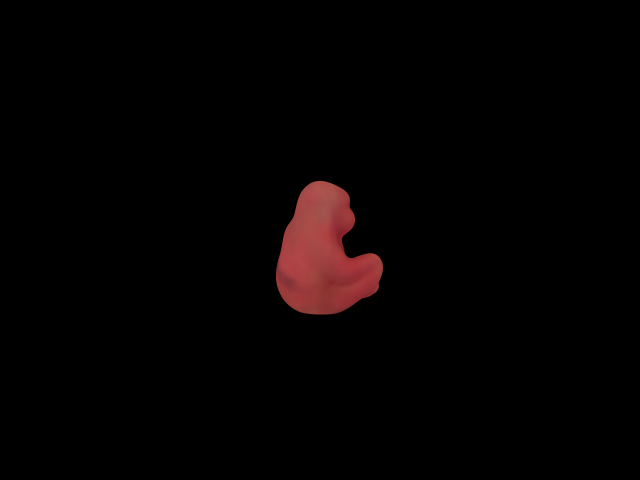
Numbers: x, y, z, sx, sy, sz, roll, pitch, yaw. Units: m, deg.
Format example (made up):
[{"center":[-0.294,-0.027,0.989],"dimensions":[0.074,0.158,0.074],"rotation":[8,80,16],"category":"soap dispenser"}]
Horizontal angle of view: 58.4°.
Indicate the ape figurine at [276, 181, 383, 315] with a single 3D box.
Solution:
[{"center":[0.004,0.001,0.400],"dimensions":[0.076,0.092,0.077],"rotation":[-17,40,-21],"category":"ape figurine"}]
